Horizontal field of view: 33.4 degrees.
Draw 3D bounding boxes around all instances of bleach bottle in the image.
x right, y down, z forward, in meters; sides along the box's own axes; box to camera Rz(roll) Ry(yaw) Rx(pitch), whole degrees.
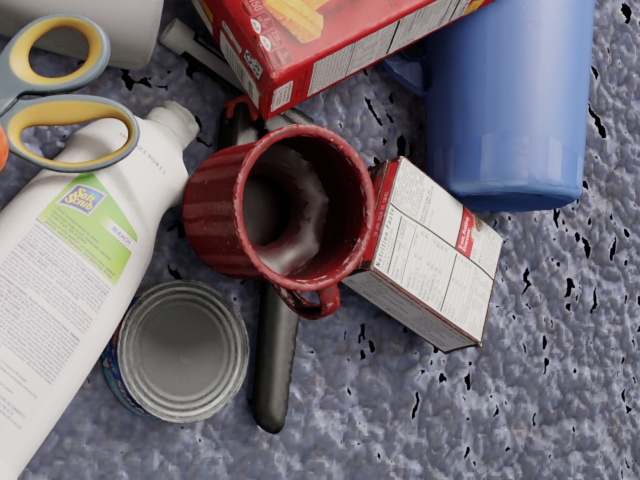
[{"bbox_3d":[-0.144,0.021,0.605,0.102,0.068,0.250,45,61,-19],"label":"bleach bottle"}]

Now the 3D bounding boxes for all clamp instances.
[{"bbox_3d":[-0.005,0.001,0.706,0.164,0.036,0.210,-22,96,-35],"label":"clamp"}]

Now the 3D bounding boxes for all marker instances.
[{"bbox_3d":[-0.051,-0.103,0.703,0.121,0.020,0.020,35,67,-23],"label":"marker"}]

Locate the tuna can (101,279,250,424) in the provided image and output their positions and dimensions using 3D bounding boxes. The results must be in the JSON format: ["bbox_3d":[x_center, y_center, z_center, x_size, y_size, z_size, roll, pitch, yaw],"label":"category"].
[{"bbox_3d":[-0.088,0.068,0.647,0.086,0.034,0.086,5,80,-31],"label":"tuna can"}]

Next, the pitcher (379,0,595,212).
[{"bbox_3d":[0.122,-0.146,0.762,0.144,0.149,0.243,8,82,-46],"label":"pitcher"}]

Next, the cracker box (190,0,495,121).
[{"bbox_3d":[0.017,-0.198,0.656,0.213,0.072,0.164,-29,81,-12],"label":"cracker box"}]

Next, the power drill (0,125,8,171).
[{"bbox_3d":[-0.258,-0.048,0.511,0.187,0.185,0.057,47,24,-2],"label":"power drill"}]

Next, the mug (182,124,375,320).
[{"bbox_3d":[-0.023,-0.007,0.623,0.093,0.082,0.117,-33,106,-29],"label":"mug"}]

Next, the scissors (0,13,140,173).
[{"bbox_3d":[-0.197,-0.080,0.572,0.201,0.016,0.096,4,90,-11],"label":"scissors"}]

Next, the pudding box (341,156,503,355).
[{"bbox_3d":[0.069,0.011,0.715,0.113,0.039,0.090,34,58,-28],"label":"pudding box"}]
